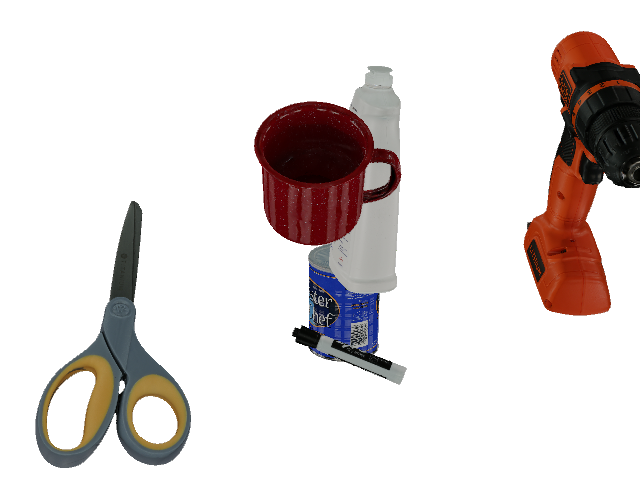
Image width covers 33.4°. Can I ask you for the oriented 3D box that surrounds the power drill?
[{"bbox_3d":[0.200,-0.039,0.789,0.057,0.188,0.184,3,35,-1],"label":"power drill"}]

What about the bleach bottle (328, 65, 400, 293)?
[{"bbox_3d":[0.058,-0.072,1.226,0.068,0.251,0.103,-3,23,-19],"label":"bleach bottle"}]

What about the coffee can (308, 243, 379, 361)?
[{"bbox_3d":[0.034,0.086,1.514,0.103,0.140,0.103,0,21,0],"label":"coffee can"}]

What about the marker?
[{"bbox_3d":[0.028,0.116,1.087,0.121,0.020,0.020,22,2,6],"label":"marker"}]

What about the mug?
[{"bbox_3d":[0.006,-0.051,0.857,0.117,0.093,0.081,-4,-38,-4],"label":"mug"}]

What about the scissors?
[{"bbox_3d":[-0.108,0.058,0.657,0.096,0.201,0.016,20,-43,0],"label":"scissors"}]
